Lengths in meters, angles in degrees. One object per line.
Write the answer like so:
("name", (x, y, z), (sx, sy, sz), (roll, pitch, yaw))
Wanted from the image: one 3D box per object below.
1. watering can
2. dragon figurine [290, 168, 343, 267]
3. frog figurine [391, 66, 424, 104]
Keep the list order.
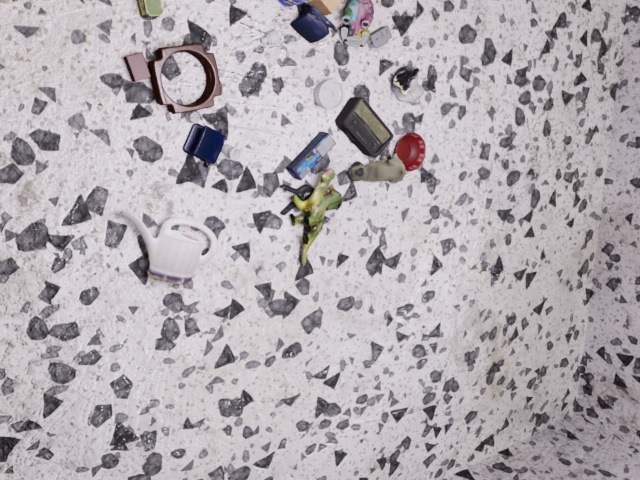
("watering can", (-0.507, 0.027, 1.693), (0.346, 0.105, 0.223), (16, 95, -34))
("dragon figurine", (0.006, -0.099, 1.967), (0.246, 0.124, 0.400), (-31, 141, -32))
("frog figurine", (0.355, -0.618, 2.066), (0.159, 0.123, 0.137), (13, 88, -68))
